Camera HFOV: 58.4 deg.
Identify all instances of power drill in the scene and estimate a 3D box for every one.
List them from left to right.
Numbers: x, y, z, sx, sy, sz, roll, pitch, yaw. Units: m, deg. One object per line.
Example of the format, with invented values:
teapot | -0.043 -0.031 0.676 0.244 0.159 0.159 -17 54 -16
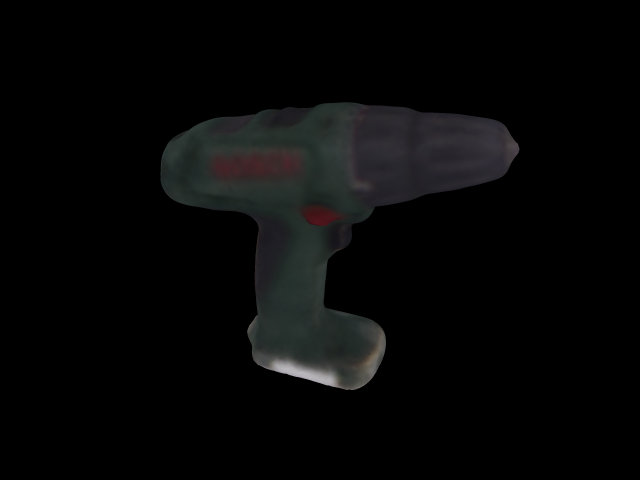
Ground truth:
power drill | 0.004 0.001 0.400 0.229 0.208 0.076 11 36 16
